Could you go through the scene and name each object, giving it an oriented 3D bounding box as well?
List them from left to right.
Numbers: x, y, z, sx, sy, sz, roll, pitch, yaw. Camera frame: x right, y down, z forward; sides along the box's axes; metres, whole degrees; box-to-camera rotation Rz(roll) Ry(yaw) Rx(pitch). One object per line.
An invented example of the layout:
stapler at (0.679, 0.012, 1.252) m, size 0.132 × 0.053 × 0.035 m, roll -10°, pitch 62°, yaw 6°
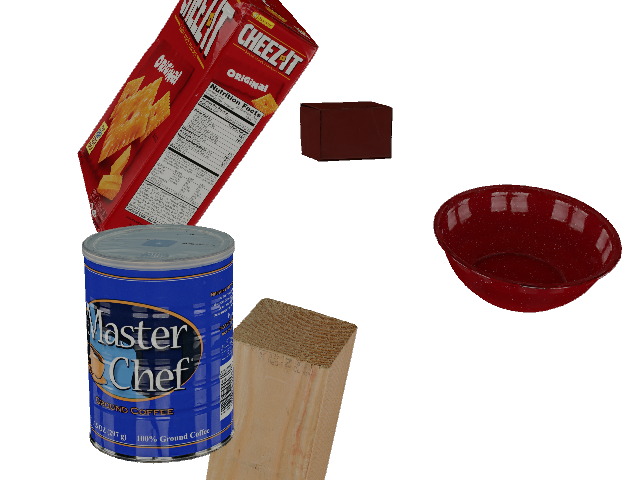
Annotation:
coffee can at (-0.110, 0.068, 0.739) m, size 0.103 × 0.140 × 0.103 m, roll 1°, pitch 14°, yaw 0°
cracker box at (-0.108, -0.109, 0.855) m, size 0.072 × 0.214 × 0.164 m, roll 28°, pitch 16°, yaw -29°
wood block at (-0.039, 0.168, 0.930) m, size 0.090 × 0.206 × 0.090 m, roll 16°, pitch 24°, yaw 12°
foam brick at (0.025, -0.106, 1.035) m, size 0.078 × 0.051 × 0.053 m, roll -4°, pitch 15°, yaw -21°
bowl at (0.176, 0.014, 0.934) m, size 0.162 × 0.055 × 0.162 m, roll 2°, pitch 34°, yaw -2°
